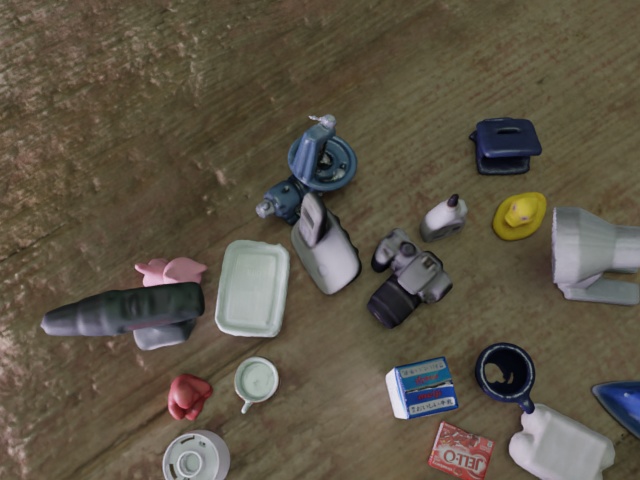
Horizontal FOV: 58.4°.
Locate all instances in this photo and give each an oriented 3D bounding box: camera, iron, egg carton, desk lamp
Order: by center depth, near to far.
[{"bbox_3d":[0.567,0.277,0.873,0.258,0.141,0.119,21,76,8],"label":"iron"},{"bbox_3d":[0.380,0.334,0.903,0.150,0.069,0.107,26,77,10],"label":"egg carton"},{"bbox_3d":[0.446,0.026,0.913,0.203,0.213,0.118,5,74,4],"label":"desk lamp"},{"bbox_3d":[0.134,0.071,0.974,0.137,0.101,0.143,-44,77,-9],"label":"camera"}]

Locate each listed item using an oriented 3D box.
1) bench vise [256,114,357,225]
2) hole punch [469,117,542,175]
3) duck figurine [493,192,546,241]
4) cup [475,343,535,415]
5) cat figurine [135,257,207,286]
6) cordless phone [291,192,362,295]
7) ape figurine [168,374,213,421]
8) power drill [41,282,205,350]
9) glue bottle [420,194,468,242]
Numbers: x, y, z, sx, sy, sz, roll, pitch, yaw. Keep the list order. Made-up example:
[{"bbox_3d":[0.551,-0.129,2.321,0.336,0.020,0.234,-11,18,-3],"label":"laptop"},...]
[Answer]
[{"bbox_3d":[-0.015,-0.113,0.971,0.121,0.220,0.207,30,78,11],"label":"bench vise"},{"bbox_3d":[0.336,-0.180,1.041,0.108,0.091,0.101,-3,74,2],"label":"hole punch"},{"bbox_3d":[0.358,-0.051,1.006,0.104,0.086,0.077,-37,75,-8],"label":"duck figurine"},{"bbox_3d":[0.298,0.227,0.924,0.092,0.095,0.117,-31,75,-6],"label":"cup"},{"bbox_3d":[-0.254,0.060,0.986,0.127,0.118,0.067,12,75,6],"label":"cat figurine"},{"bbox_3d":[0.009,0.003,0.955,0.094,0.185,0.147,-33,75,-6],"label":"cordless phone"},{"bbox_3d":[-0.219,0.256,0.942,0.078,0.092,0.076,-22,74,-3],"label":"ape figurine"},{"bbox_3d":[-0.290,0.126,0.922,0.229,0.208,0.075,-14,74,-1],"label":"power drill"},{"bbox_3d":[0.215,-0.043,0.965,0.078,0.173,0.037,-17,74,-2],"label":"glue bottle"}]
